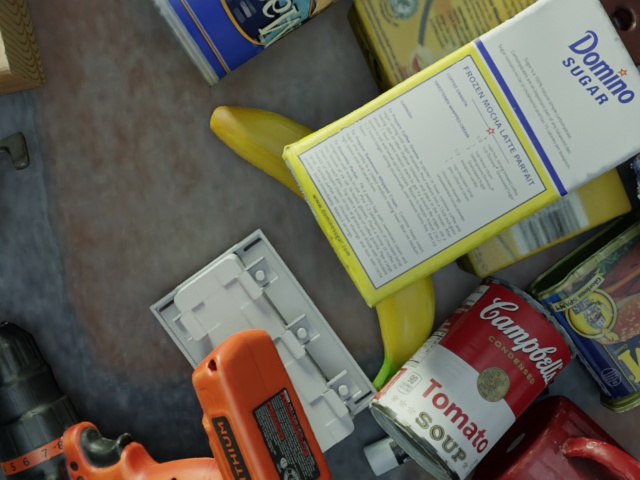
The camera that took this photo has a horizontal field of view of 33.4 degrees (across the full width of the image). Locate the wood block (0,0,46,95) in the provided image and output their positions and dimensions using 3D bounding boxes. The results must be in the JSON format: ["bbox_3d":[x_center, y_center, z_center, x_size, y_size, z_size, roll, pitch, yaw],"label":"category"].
[{"bbox_3d":[-0.269,-0.109,0.581,0.206,0.090,0.091,-13,94,-1],"label":"wood block"}]

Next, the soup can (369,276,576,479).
[{"bbox_3d":[0.085,0.079,0.601,0.068,0.068,0.102,46,78,-4],"label":"soup can"}]

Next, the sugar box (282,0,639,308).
[{"bbox_3d":[0.078,-0.049,0.549,0.176,0.048,0.093,-30,94,-2],"label":"sugar box"}]

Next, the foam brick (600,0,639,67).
[{"bbox_3d":[0.174,-0.126,0.600,0.078,0.051,0.053,-29,94,-18],"label":"foam brick"}]

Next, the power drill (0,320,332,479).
[{"bbox_3d":[-0.098,0.110,0.580,0.188,0.057,0.184,-22,94,32],"label":"power drill"}]

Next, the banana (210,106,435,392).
[{"bbox_3d":[0.014,-0.006,0.621,0.069,0.037,0.198,-32,94,0],"label":"banana"}]

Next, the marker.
[{"bbox_3d":[0.084,0.107,0.639,0.121,0.020,0.020,-26,94,0],"label":"marker"}]

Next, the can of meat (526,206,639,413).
[{"bbox_3d":[0.184,0.035,0.619,0.102,0.057,0.084,-36,91,0],"label":"can of meat"}]

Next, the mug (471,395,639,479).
[{"bbox_3d":[0.143,0.140,0.598,0.081,0.117,0.093,43,65,1],"label":"mug"}]

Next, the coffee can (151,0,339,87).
[{"bbox_3d":[-0.030,-0.164,0.577,0.140,0.103,0.103,-33,94,0],"label":"coffee can"}]
